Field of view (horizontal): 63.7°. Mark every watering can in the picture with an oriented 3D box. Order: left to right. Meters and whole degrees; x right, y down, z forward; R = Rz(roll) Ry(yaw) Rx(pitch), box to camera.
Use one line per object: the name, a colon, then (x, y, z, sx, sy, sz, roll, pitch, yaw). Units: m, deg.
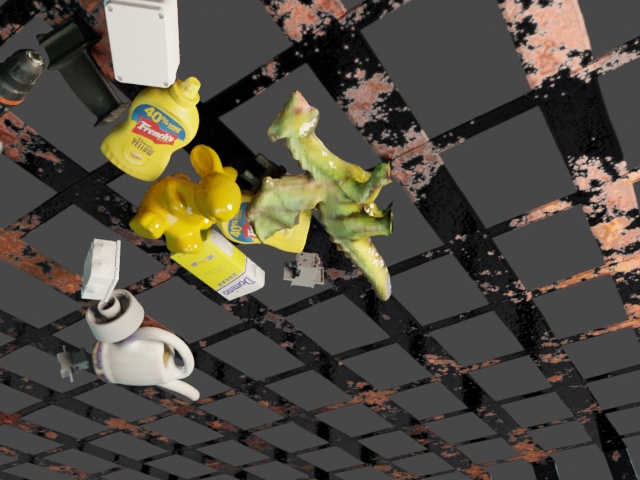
watering can: (-0.413, 0.311, 1.246, 0.224, 0.339, 0.106, 1, -133, 0)

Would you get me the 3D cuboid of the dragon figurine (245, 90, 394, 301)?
dragon figurine: (0.003, -0.042, 0.842, 0.243, 0.401, 0.125, -1, -146, 5)
